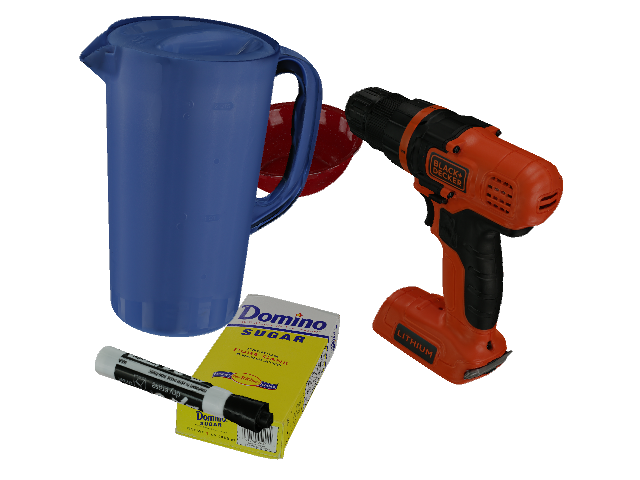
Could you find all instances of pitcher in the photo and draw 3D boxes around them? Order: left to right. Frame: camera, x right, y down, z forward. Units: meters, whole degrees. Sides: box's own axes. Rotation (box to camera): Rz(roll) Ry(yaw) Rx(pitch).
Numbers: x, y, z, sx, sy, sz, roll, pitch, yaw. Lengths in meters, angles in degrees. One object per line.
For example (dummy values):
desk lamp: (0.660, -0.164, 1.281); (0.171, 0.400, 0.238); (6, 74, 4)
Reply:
pitcher: (-0.099, -0.050, 0.854); (0.149, 0.243, 0.144); (18, 26, 22)

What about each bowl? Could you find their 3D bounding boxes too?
bowl: (-0.031, -0.097, 1.231); (0.162, 0.055, 0.162); (-2, 37, 1)

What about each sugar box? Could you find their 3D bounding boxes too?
sugar box: (-0.050, 0.112, 0.926); (0.093, 0.048, 0.176); (13, 32, 10)

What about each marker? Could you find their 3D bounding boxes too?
marker: (-0.083, 0.090, 0.647); (0.121, 0.020, 0.020); (16, 6, 22)

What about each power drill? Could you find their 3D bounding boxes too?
power drill: (0.081, -0.005, 0.767); (0.057, 0.188, 0.185); (-22, 39, -33)
